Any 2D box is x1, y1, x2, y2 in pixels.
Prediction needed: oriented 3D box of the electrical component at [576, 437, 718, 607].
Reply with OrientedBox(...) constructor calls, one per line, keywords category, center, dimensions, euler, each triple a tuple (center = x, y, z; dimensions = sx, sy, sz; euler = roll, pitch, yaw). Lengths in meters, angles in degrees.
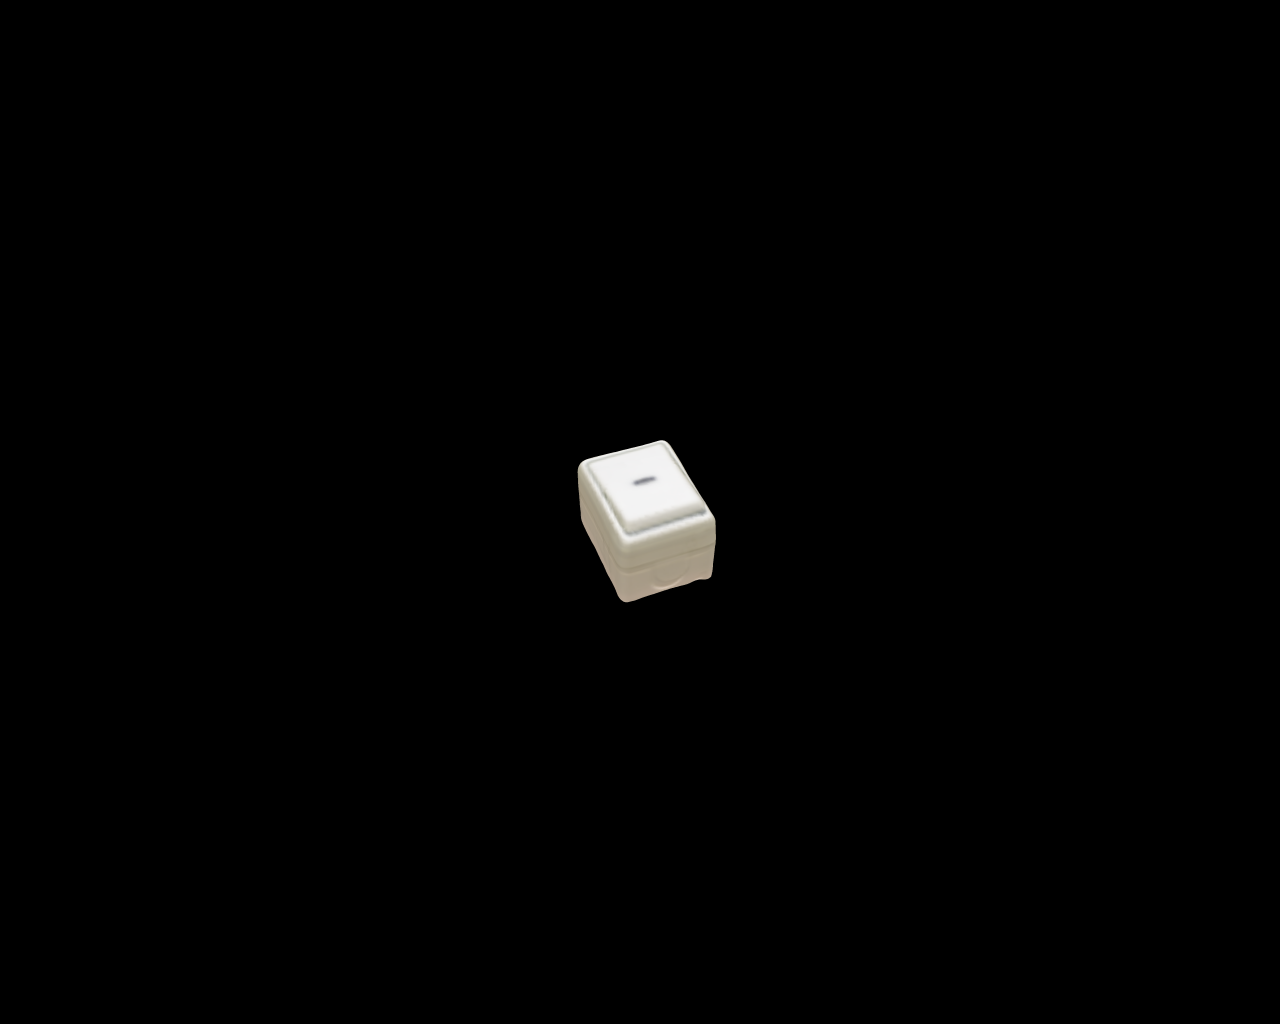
OrientedBox(category="electrical component", center=(0.001, -0.003, 0.650), dimensions=(0.062, 0.061, 0.096), euler=(-15, 47, -15))
